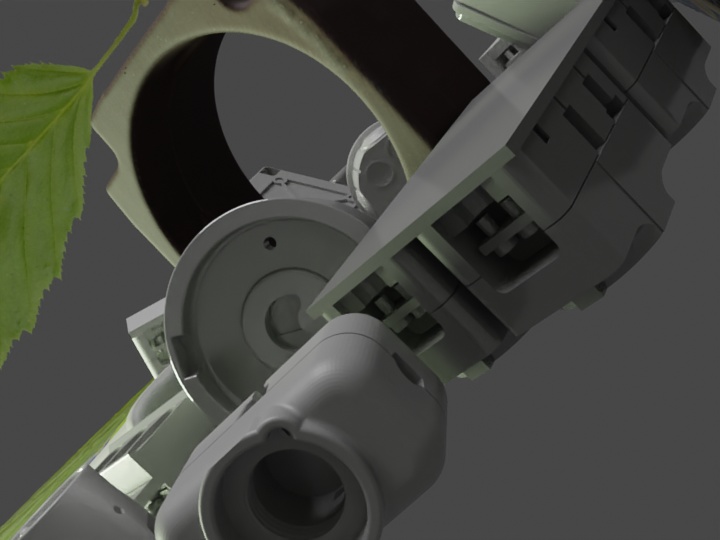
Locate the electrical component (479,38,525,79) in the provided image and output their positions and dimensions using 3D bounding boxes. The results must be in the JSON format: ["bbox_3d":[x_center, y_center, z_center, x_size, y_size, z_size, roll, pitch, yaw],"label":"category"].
[{"bbox_3d":[0.142,-0.174,0.825,0.089,0.056,0.050,-50,8,-38],"label":"electrical component"}]

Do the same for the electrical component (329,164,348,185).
[{"bbox_3d":[-0.012,-0.062,1.064,0.096,0.062,0.061,-40,9,38],"label":"electrical component"}]

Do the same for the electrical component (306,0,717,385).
[{"bbox_3d":[0.069,-0.038,0.422,0.105,0.060,0.186,-40,9,40],"label":"electrical component"}]

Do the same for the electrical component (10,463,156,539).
[{"bbox_3d":[-0.089,0.112,0.405,0.043,0.077,0.079,-47,7,-8],"label":"electrical component"}]

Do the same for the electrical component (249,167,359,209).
[{"bbox_3d":[-0.046,-0.025,0.819,0.108,0.109,0.056,-55,-24,-56],"label":"electrical component"}]

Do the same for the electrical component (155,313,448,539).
[{"bbox_3d":[-0.018,0.066,0.353,0.095,0.054,0.059,-44,7,14],"label":"electrical component"}]

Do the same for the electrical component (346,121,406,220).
[{"bbox_3d":[0.032,-0.066,0.748,0.080,0.080,0.051,-45,11,2],"label":"electrical component"}]

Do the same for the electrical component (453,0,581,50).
[{"bbox_3d":[0.138,-0.204,0.763,0.108,0.109,0.056,-53,-14,-41],"label":"electrical component"}]

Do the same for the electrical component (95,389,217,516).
[{"bbox_3d":[-0.097,0.109,0.532,0.078,0.063,0.121,-50,8,-36],"label":"electrical component"}]

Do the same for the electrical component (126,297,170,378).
[{"bbox_3d":[-0.122,0.038,0.939,0.150,0.061,0.089,-29,11,-9],"label":"electrical component"}]

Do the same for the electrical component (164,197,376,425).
[{"bbox_3d":[-0.025,0.019,0.473,0.108,0.108,0.060,-44,1,13],"label":"electrical component"}]
